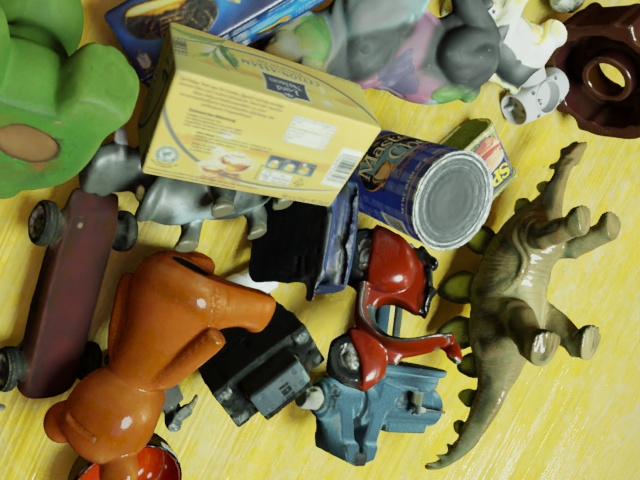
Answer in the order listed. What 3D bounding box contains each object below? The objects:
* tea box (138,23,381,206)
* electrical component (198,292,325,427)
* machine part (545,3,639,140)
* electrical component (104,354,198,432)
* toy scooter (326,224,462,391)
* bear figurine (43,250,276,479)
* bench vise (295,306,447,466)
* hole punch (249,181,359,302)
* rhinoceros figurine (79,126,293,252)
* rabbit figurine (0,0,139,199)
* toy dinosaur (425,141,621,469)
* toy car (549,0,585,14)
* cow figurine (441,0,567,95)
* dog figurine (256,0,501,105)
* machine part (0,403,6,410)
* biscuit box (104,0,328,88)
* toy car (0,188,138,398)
[{"bbox_3d":[-0.050,-0.093,0.435,0.169,0.068,0.098,11,134,-30],"label":"tea box"},{"bbox_3d":[-0.065,0.123,0.561,0.115,0.134,0.058,-38,122,-14],"label":"electrical component"},{"bbox_3d":[0.365,-0.207,0.667,0.056,0.180,0.179,-41,123,-13],"label":"machine part"},{"bbox_3d":[-0.174,0.155,0.564,0.078,0.045,0.102,-18,116,-25],"label":"electrical component"},{"bbox_3d":[0.085,0.072,0.572,0.075,0.135,0.184,77,21,-66],"label":"toy scooter"},{"bbox_3d":[-0.146,0.112,0.491,0.195,0.120,0.132,-66,157,2],"label":"bear figurine"},{"bbox_3d":[0.070,0.143,0.664,0.223,0.129,0.240,14,80,-24],"label":"bench vise"},{"bbox_3d":[-0.001,-0.002,0.551,0.092,0.116,0.142,21,73,-38],"label":"hole punch"},{"bbox_3d":[-0.113,-0.054,0.484,0.190,0.112,0.073,-3,151,-42],"label":"rhinoceros figurine"},{"bbox_3d":[-0.203,-0.123,0.390,0.121,0.170,0.159,8,145,-27],"label":"rabbit figurine"},{"bbox_3d":[0.242,0.093,0.683,0.105,0.199,0.471,21,87,-25],"label":"toy dinosaur"},{"bbox_3d":[0.319,-0.378,0.643,0.073,0.056,0.201,5,107,-38],"label":"toy car"},{"bbox_3d":[0.193,-0.245,0.609,0.167,0.068,0.098,32,99,-25],"label":"cow figurine"},{"bbox_3d":[0.045,-0.171,0.526,0.219,0.108,0.191,-41,103,-6],"label":"dog figurine"},{"bbox_3d":[-0.372,0.101,0.410,0.243,0.079,0.079,27,93,-36],"label":"machine part"},{"bbox_3d":[-0.068,-0.199,0.442,0.203,0.059,0.062,-30,95,-1],"label":"biscuit box"},{"bbox_3d":[-0.230,0.049,0.486,0.089,0.053,0.202,6,105,-48],"label":"toy car"}]
